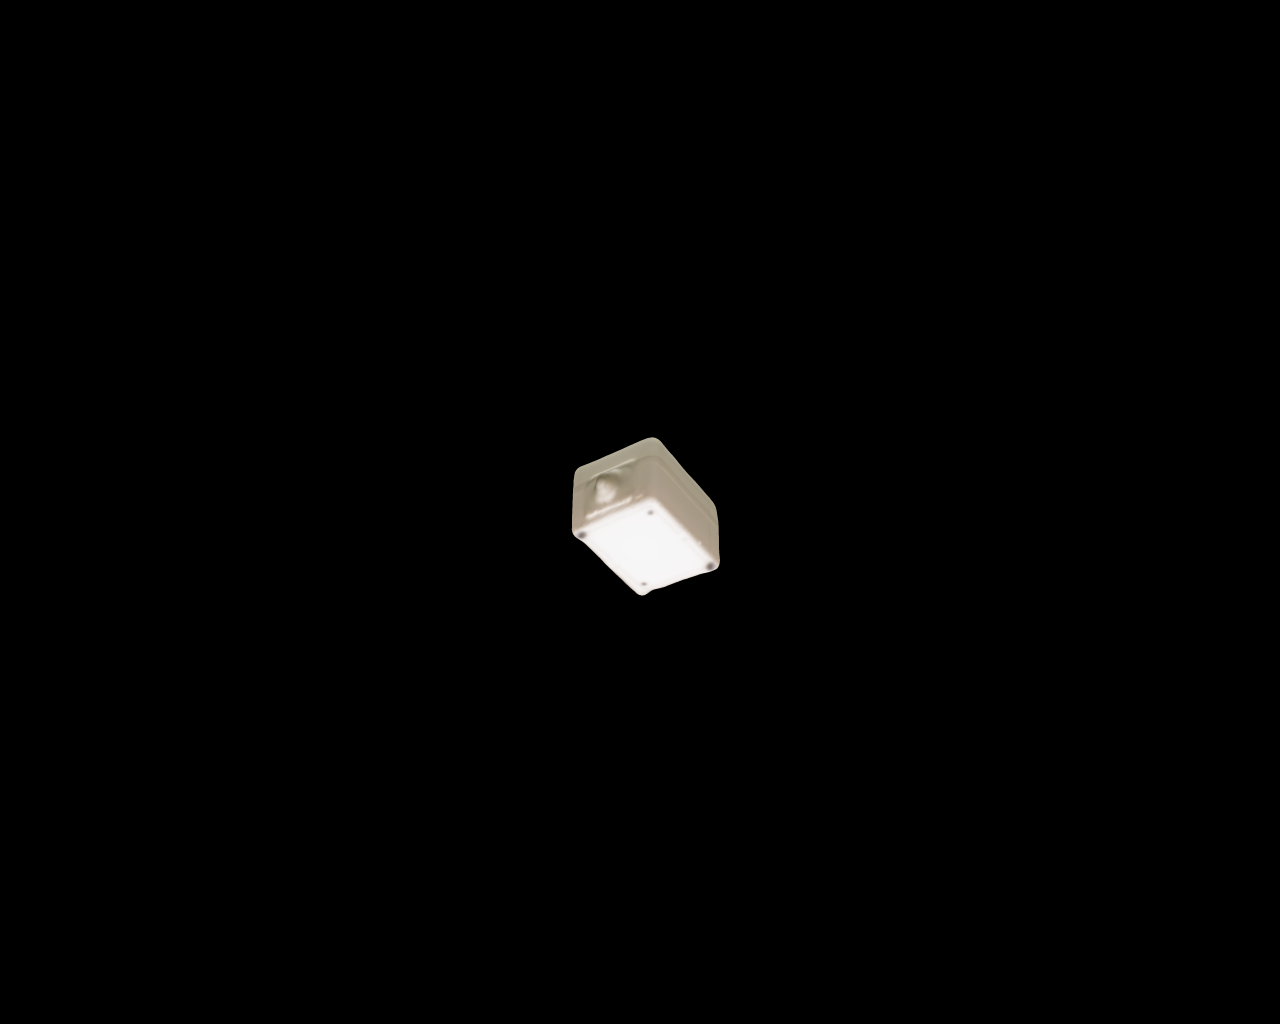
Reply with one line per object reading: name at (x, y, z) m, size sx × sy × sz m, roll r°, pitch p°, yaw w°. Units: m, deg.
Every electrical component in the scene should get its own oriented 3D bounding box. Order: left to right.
electrical component at (0.001, -0.003, 0.650) m, size 0.061 × 0.061 × 0.096 m, roll -22°, pitch -45°, yaw 24°
